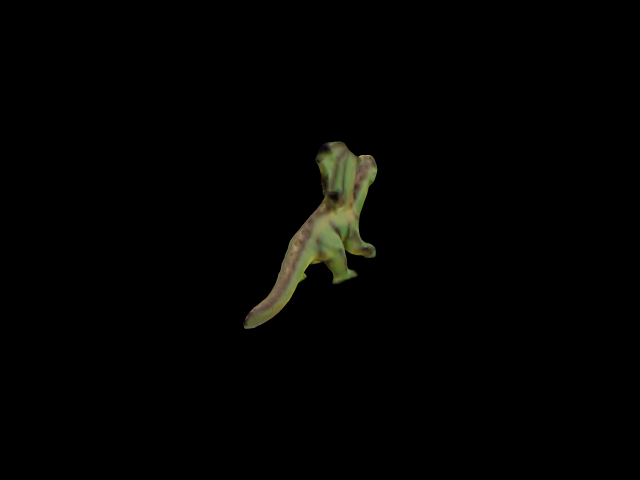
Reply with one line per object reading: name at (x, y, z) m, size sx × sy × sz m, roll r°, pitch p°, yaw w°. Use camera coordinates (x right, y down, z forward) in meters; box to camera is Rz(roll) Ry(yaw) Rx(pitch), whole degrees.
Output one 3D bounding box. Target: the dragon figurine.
dragon figurine at (0.003, -0.043, 0.850) m, size 0.122 × 0.239 × 0.416 m, roll 11°, pitch 25°, yaw 26°
